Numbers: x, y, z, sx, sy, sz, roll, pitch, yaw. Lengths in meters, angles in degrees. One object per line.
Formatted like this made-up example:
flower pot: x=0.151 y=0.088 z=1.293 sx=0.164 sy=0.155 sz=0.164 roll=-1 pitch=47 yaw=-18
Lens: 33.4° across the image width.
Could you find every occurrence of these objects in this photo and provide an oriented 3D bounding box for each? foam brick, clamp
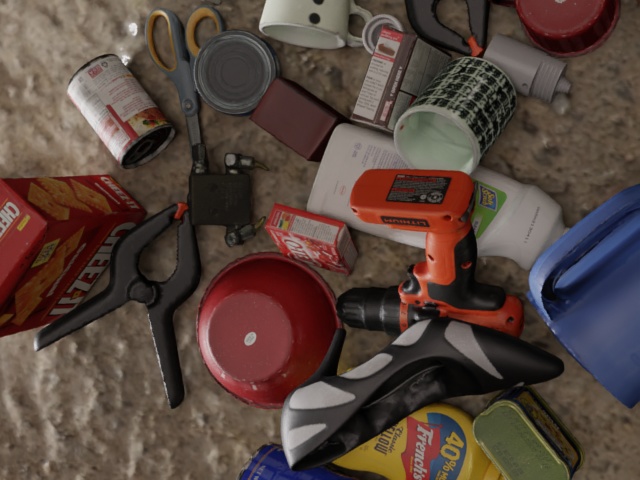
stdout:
foam brick: x=-0.018 y=-0.117 z=1.048 sx=0.078 sy=0.053 sz=0.051 roll=36 pitch=102 yaw=15
clamp: x=0.114 y=-0.253 z=1.008 sx=0.120 sy=0.039 sz=0.171 roll=-42 pitch=85 yaw=20
clamp: x=-0.175 y=0.063 z=1.103 sx=0.164 sy=0.036 sz=0.210 roll=31 pitch=91 yaw=-8

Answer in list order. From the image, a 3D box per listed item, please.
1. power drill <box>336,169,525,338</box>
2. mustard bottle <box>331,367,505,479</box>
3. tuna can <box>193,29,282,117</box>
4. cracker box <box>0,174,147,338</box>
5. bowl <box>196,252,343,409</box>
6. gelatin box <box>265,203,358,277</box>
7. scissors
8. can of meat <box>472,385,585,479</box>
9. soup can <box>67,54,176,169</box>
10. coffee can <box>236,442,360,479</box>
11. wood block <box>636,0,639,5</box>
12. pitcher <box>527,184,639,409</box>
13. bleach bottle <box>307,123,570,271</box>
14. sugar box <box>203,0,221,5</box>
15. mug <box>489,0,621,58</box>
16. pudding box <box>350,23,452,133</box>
power drill: x=0.085 y=0.021 z=0.967 sx=0.185 sy=0.057 sz=0.187 roll=2 pitch=137 yaw=23
mustard bottle: x=0.099 y=0.198 z=1.015 sx=0.192 sy=0.058 sz=0.096 roll=22 pitch=92 yaw=16
tuna can: x=-0.083 y=-0.167 z=1.068 sx=0.086 sy=0.033 sz=0.086 roll=1 pitch=95 yaw=6
cracker box: x=-0.281 y=0.018 z=1.055 sx=0.072 sy=0.213 sz=0.164 roll=42 pitch=104 yaw=10
bowl: x=-0.061 y=0.094 z=1.068 sx=0.162 sy=0.055 sz=0.162 roll=1 pitch=92 yaw=19
gelatin box: x=-0.007 y=0.001 z=1.029 sx=0.073 sy=0.089 sz=0.030 roll=17 pitch=74 yaw=16
scissors: x=-0.120 y=-0.153 z=1.100 sx=0.096 sy=0.016 sz=0.202 roll=-24 pitch=84 yaw=18
can of meat: x=0.189 y=0.185 z=0.973 sx=0.057 sy=0.083 sz=0.102 roll=-42 pitch=78 yaw=16
soup can: x=-0.206 y=-0.133 z=1.102 sx=0.068 sy=0.068 sz=0.102 roll=-41 pitch=79 yaw=15
coffee can: x=-0.004 y=0.266 z=1.018 sx=0.140 sy=0.102 sz=0.103 roll=18 pitch=97 yaw=26
wood block: x=0.330 y=-0.209 z=0.910 sx=0.090 sy=0.090 sz=0.206 roll=-38 pitch=80 yaw=16
pitcher: x=0.299 y=0.013 z=0.902 sx=0.243 sy=0.149 sz=0.145 roll=-44 pitch=78 yaw=11
bleach bottle: x=0.120 y=-0.026 z=1.000 sx=0.251 sy=0.068 sz=0.102 roll=21 pitch=97 yaw=15
sugar box: x=-0.101 y=-0.337 z=1.073 sx=0.093 sy=0.048 sz=0.176 roll=36 pitch=106 yaw=14
mug: x=0.207 y=-0.216 z=0.955 sx=0.117 sy=0.081 sz=0.093 roll=13 pitch=96 yaw=18
pudding box: x=0.077 y=-0.143 z=0.984 sx=0.039 sy=0.113 sz=0.090 roll=21 pitch=97 yaw=20
